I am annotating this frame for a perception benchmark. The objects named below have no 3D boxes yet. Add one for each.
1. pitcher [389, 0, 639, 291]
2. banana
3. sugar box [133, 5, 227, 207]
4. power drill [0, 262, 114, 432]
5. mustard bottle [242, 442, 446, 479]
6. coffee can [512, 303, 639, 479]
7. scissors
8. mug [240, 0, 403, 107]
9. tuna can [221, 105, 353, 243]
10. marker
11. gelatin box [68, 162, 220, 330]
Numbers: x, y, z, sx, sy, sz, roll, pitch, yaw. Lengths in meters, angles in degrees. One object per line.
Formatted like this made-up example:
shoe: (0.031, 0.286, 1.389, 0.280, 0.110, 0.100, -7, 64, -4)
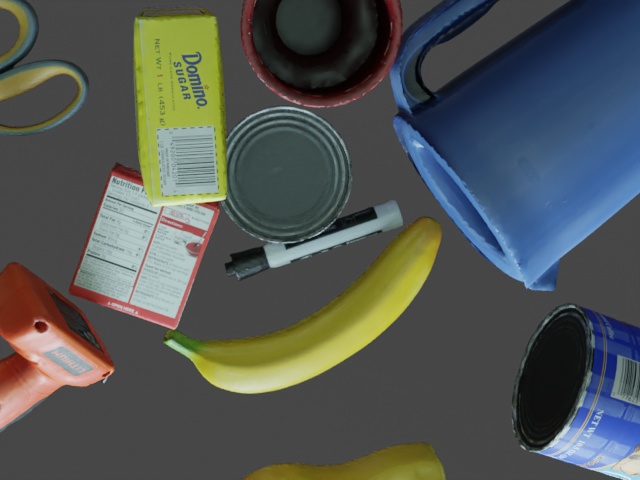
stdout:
pitcher: (0.169, -0.098, 0.649, 0.243, 0.149, 0.145, -37, 61, -1)
banana: (0.000, 0.053, 0.706, 0.198, 0.037, 0.069, -25, 119, -1)
sugar box: (-0.078, -0.082, 0.595, 0.048, 0.176, 0.093, -3, 105, -5)
power drill: (-0.231, 0.095, 0.637, 0.187, 0.184, 0.057, -36, 63, -1)
mustard bottle: (-0.009, 0.199, 0.733, 0.191, 0.058, 0.096, -7, 109, -6)
coffee can: (0.215, 0.112, 0.717, 0.140, 0.103, 0.103, 19, 101, -11)
scissors: (-0.245, -0.088, 0.656, 0.201, 0.016, 0.096, -14, 103, -3)
mug: (0.003, -0.140, 0.639, 0.093, 0.081, 0.117, 31, 98, -13)
tuna can: (-0.023, -0.042, 0.678, 0.086, 0.034, 0.086, 0, 94, -3)
marker: (-0.005, 0.001, 0.705, 0.121, 0.020, 0.020, -19, 105, -2)
gelatin box: (-0.113, 0.004, 0.688, 0.073, 0.030, 0.089, 19, 101, -10)
